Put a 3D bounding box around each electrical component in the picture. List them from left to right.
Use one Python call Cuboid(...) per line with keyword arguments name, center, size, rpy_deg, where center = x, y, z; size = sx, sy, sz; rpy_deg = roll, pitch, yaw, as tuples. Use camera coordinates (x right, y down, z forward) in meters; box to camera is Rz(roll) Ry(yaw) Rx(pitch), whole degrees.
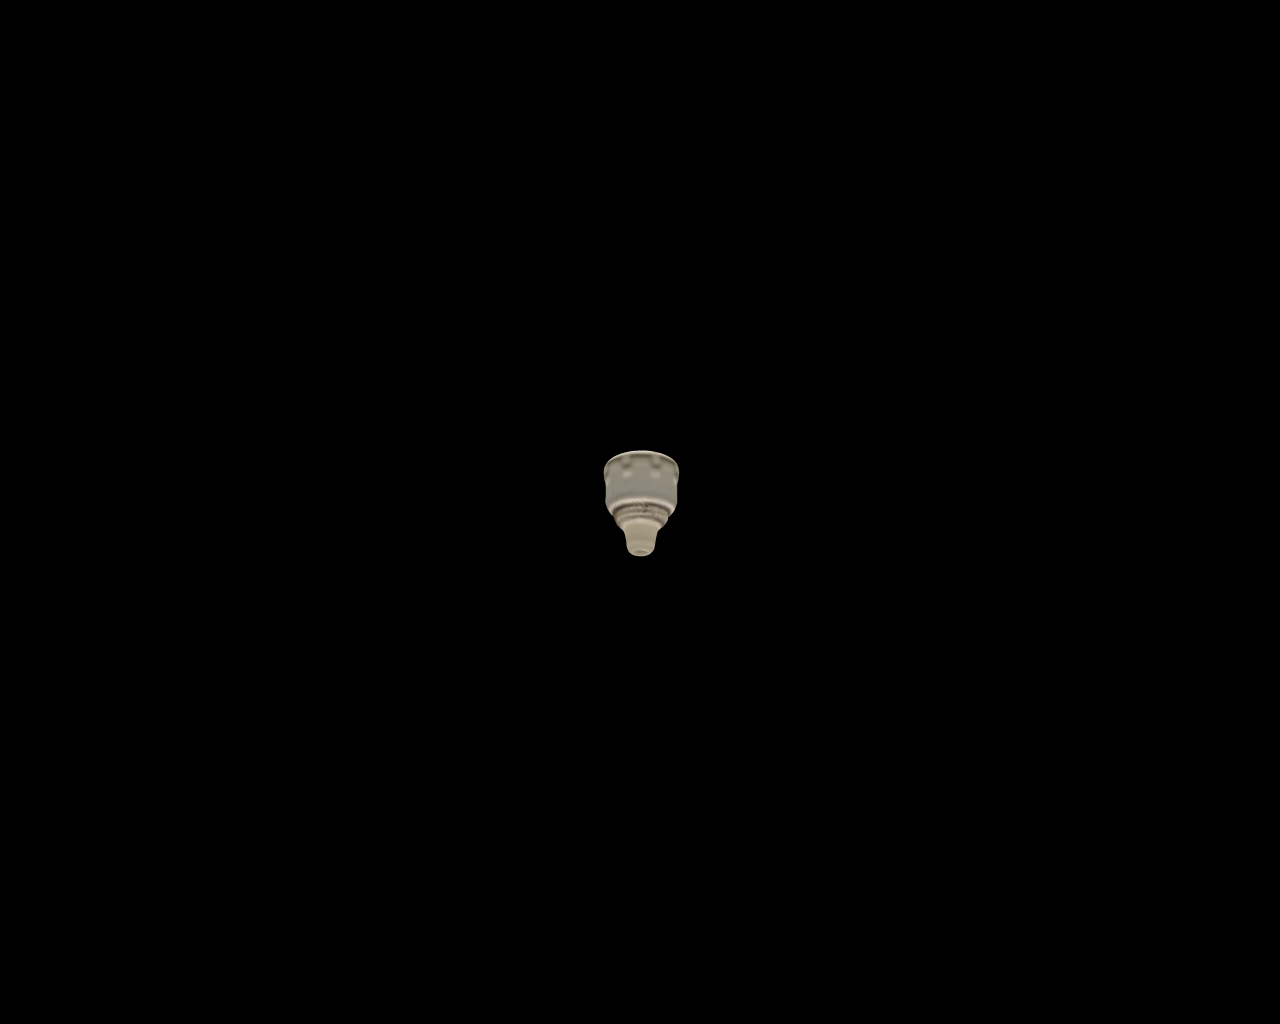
Cuboid(name="electrical component", center=(0.001, -0.003, 0.650), size=(0.048, 0.062, 0.048), rpy_deg=(0, -23, 0))
